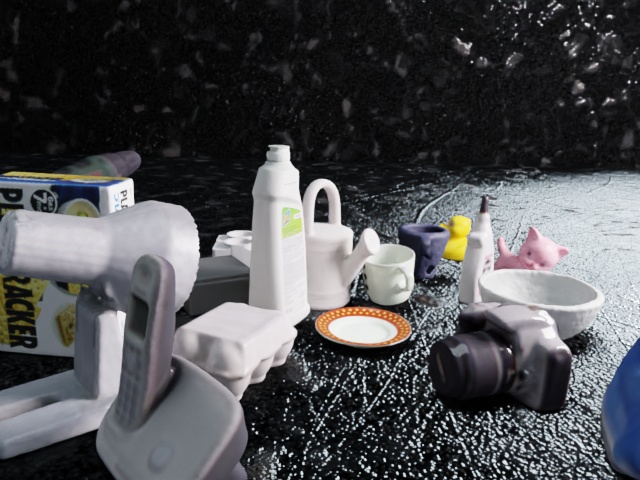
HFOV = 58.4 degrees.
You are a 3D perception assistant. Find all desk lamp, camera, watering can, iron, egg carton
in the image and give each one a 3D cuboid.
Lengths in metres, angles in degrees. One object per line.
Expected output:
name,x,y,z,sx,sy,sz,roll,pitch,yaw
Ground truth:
desk lamp,-0.225,0.069,0.563,0.204,0.213,0.117,-11,20,-41
camera,0.188,0.121,0.646,0.137,0.101,0.143,-3,15,-19
watering can,0.009,0.003,0.890,0.172,0.194,0.101,5,15,11
iron,0.339,0.130,0.551,0.118,0.141,0.259,6,15,15
egg carton,-0.099,0.123,0.658,0.107,0.069,0.151,8,16,22

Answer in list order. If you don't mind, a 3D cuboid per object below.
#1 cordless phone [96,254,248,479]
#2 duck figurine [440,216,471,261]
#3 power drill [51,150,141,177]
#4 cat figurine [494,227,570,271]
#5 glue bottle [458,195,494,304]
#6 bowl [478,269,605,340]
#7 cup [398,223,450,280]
cordless phone,-0.123,0.112,0.468,0.094,0.185,0.147,-12,20,-44
duck figurine,0.290,-0.006,1.180,0.104,0.086,0.078,7,16,19
power drill,-0.385,-0.040,0.969,0.075,0.208,0.230,8,16,22
cat figurine,0.354,0.031,0.982,0.067,0.118,0.127,-9,18,-36
glue bottle,0.257,0.014,0.924,0.037,0.173,0.078,11,17,32
bowl,0.302,0.098,0.801,0.167,0.075,0.167,2,15,0
cup,0.182,0.027,1.019,0.091,0.095,0.118,3,15,5
